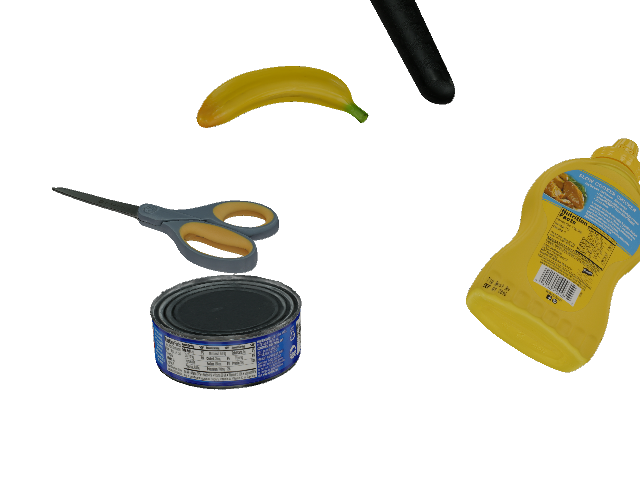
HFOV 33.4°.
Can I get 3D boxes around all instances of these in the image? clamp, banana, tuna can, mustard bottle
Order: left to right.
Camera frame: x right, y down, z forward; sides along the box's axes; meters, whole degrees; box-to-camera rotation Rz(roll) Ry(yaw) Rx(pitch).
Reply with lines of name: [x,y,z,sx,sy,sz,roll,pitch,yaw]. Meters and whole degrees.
tuna can: [-0.053,0.051,0.610,0.086,0.034,0.086,-1,21,0]
banana: [-0.044,-0.151,1.104,0.197,0.037,0.070,-7,48,-28]
clamp: [0.037,-0.199,0.741,0.209,0.164,0.036,26,-25,-14]
mustard bottle: [0.191,-0.004,0.790,0.096,0.191,0.058,33,-26,4]

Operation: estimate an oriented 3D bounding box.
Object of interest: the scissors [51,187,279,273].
scissors: [-0.118,-0.025,0.867,0.202,0.016,0.096,26,40,33]
